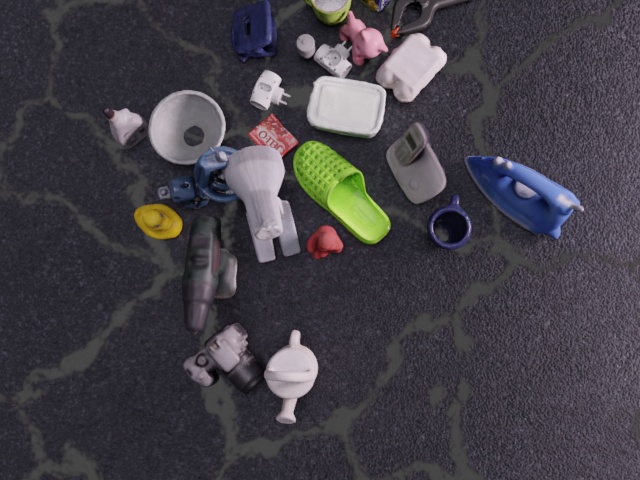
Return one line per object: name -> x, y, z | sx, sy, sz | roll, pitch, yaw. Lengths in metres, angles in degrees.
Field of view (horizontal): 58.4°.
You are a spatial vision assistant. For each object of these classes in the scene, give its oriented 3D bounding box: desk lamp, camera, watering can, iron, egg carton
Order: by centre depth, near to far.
watering can -> -0.056, 0.272, 1.139 | 0.101, 0.194, 0.173 | -17, 83, 0
desk lamp -> -0.111, -0.069, 1.169 | 0.118, 0.213, 0.203 | -16, 83, 0
camera -> -0.190, 0.264, 1.190 | 0.143, 0.101, 0.137 | -42, 84, -3
iron -> 0.423, -0.115, 1.196 | 0.258, 0.141, 0.119 | 34, 86, 5
egg carton -> 0.201, -0.382, 1.268 | 0.107, 0.069, 0.150 | 40, 86, 6

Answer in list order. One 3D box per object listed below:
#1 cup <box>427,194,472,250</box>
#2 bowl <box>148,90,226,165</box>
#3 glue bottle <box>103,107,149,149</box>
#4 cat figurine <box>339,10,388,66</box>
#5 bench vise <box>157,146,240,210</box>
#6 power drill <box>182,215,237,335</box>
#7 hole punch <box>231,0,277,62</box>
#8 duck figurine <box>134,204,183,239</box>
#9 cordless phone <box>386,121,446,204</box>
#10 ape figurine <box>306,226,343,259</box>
cup -> 0.269, -0.034, 1.214 | 0.091, 0.095, 0.118 | 11, 84, 3
bowl -> -0.285, -0.239, 1.263 | 0.167, 0.075, 0.167 | 0, 84, 2
glue bottle -> -0.420, -0.248, 1.218 | 0.078, 0.173, 0.037 | -39, 84, -3
cat figurine -> 0.094, -0.444, 1.254 | 0.067, 0.118, 0.128 | -31, 83, -2
bench vise -> -0.231, -0.118, 1.175 | 0.207, 0.220, 0.121 | -35, 83, -2
power drill -> -0.224, 0.072, 1.159 | 0.075, 0.208, 0.230 | 1, 83, 2
hole punch -> -0.150, -0.466, 1.276 | 0.101, 0.091, 0.109 | -5, 83, 1
duck figurine -> -0.357, -0.044, 1.237 | 0.104, 0.086, 0.077 | 21, 85, 4
cordless phone -> 0.207, -0.162, 1.185 | 0.094, 0.185, 0.147 | -30, 83, -2
ape figurine -> 0.011, 0.004, 1.218 | 0.077, 0.092, 0.076 | 17, 84, 4
